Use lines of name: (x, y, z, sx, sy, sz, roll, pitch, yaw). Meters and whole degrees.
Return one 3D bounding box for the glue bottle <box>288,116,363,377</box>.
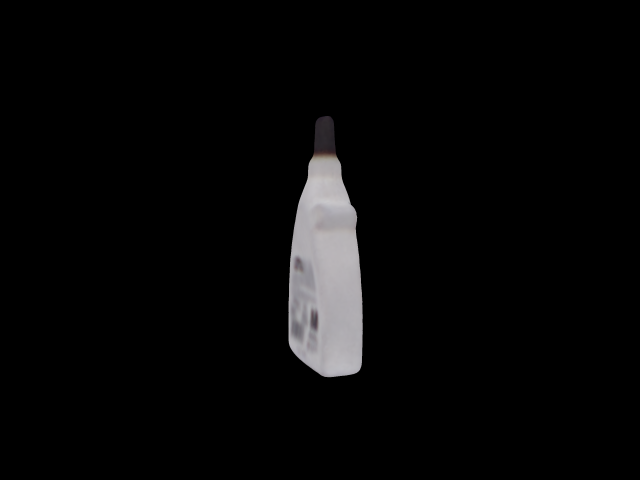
glue bottle: (0.004, 0.001, 0.400, 0.037, 0.173, 0.078, -3, 7, -22)
